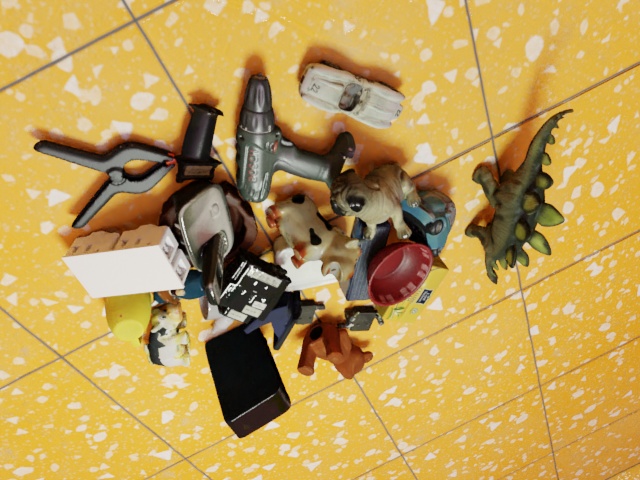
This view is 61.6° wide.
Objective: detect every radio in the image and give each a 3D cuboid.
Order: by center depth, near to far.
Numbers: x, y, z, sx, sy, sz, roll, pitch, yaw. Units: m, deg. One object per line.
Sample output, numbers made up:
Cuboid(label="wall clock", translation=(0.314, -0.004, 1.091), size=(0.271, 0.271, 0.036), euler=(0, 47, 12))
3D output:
Cuboid(label="radio", translation=(-0.156, 0.286, 1.140), size=(0.131, 0.230, 0.073), euler=(-28, 131, -5))

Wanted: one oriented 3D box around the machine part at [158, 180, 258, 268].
Cuboid(label="machine part", translation=(-0.208, -0.030, 0.997), size=(0.179, 0.056, 0.179), euler=(-9, 127, -12))

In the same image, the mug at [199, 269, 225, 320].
Cuboid(label="mug", translation=(-0.187, 0.104, 1.096), size=(0.107, 0.081, 0.109), euler=(-5, 117, -28))

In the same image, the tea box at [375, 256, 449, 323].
Cuboid(label="tea box", translation=(0.207, 0.106, 1.239), size=(0.098, 0.068, 0.169), euler=(11, 120, -26))

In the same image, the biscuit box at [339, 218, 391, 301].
Cuboid(label="biscuit box", translation=(0.094, 0.036, 1.151), size=(0.063, 0.059, 0.202), euler=(-1, 126, -20))

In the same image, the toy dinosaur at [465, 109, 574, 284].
Cuboid(label="toy dinosaur", translation=(0.404, -0.071, 1.095), size=(0.105, 0.199, 0.470), euler=(-14, 130, -14))

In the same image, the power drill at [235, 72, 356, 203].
Cuboid(label="power drill", translation=(-0.046, -0.164, 0.940), size=(0.207, 0.086, 0.231), euler=(2, 126, -25))

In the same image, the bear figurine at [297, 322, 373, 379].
Cuboid(label="bear figurine", translation=(0.042, 0.285, 1.279), size=(0.120, 0.132, 0.195), euler=(-26, 126, 21))

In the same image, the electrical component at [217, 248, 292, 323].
Cuboid(label="electrical component", translation=(-0.138, 0.095, 1.030), size=(0.115, 0.058, 0.134), euler=(29, 107, -29))

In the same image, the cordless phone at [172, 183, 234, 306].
Cuboid(label="cordless phone", translation=(-0.190, 0.007, 0.877), size=(0.089, 0.184, 0.146), euler=(-10, 128, -4))

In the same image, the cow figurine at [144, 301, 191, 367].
Cuboid(label="cow figurine", translation=(-0.322, 0.194, 1.118), size=(0.098, 0.068, 0.167), euler=(-5, 126, -9))

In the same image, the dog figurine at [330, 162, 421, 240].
Cuboid(label="dog figurine", translation=(0.096, -0.101, 0.982), size=(0.121, 0.172, 0.190), euler=(-11, 150, 27))

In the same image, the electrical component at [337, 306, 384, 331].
Cuboid(label="electrical component", translation=(0.100, 0.189, 1.276), size=(0.102, 0.045, 0.078), euler=(7, 121, -24))

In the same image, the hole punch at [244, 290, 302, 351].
Cuboid(label="hole punch", translation=(-0.098, 0.149, 1.127), size=(0.092, 0.142, 0.115), euler=(30, 107, -12))

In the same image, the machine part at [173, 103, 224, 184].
Cuboid(label="machine part", translation=(-0.200, -0.161, 0.904), size=(0.084, 0.039, 0.138), euler=(-8, 126, -38))

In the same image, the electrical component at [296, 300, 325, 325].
Cuboid(label="electrical component", translation=(-0.035, 0.167, 1.227), size=(0.094, 0.021, 0.063), euler=(-3, 126, -19))

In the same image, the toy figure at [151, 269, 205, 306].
Cuboid(label="toy figure", translation=(-0.273, 0.092, 1.045), size=(0.155, 0.058, 0.064), euler=(-14, 164, 32))

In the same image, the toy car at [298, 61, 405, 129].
Cuboid(label="toy car", translation=(0.059, -0.248, 0.929), size=(0.201, 0.056, 0.073), euler=(12, 120, -26))

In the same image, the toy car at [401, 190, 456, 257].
Cuboid(label="toy car", translation=(0.235, -0.046, 1.117), size=(0.103, 0.109, 0.161), euler=(-41, 139, -10))

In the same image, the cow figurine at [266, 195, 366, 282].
Cuboid(label="cow figurine", translation=(-0.002, -0.003, 1.014), size=(0.127, 0.195, 0.085), euler=(-30, 162, -18))
